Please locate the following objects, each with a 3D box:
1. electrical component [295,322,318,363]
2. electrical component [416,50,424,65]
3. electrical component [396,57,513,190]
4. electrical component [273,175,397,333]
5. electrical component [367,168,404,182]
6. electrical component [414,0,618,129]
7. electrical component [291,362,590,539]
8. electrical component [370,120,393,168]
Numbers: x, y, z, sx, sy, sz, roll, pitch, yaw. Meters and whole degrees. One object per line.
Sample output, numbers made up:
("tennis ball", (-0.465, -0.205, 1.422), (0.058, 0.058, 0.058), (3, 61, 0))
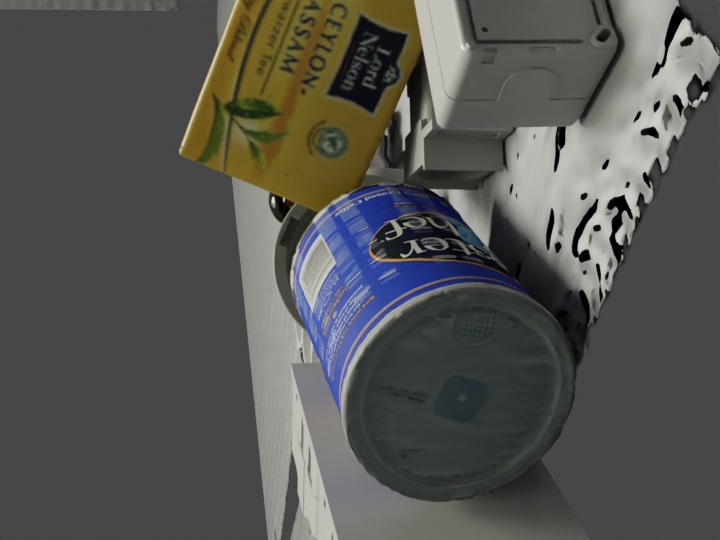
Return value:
("electrical component", (-0.012, 0.056, 0.852), (0.150, 0.062, 0.089), (-115, 25, -64))
("electrical component", (0.008, -0.161, 0.610), (0.048, 0.100, 0.099), (-84, -4, -69))
("electrical component", (0.047, -0.078, 0.565), (0.081, 0.042, 0.063), (145, 124, -76))
("electrical component", (0.000, 0.000, 0.671), (0.060, 0.108, 0.108), (114, 152, -80))
("electrical component", (0.012, -0.044, 0.732), (0.055, 0.055, 0.047), (-170, 81, -79))
("electrical component", (0.058, -0.109, 0.444), (0.061, 0.062, 0.096), (107, 158, -61))
("electrical component", (0.030, 0.113, 0.525), (0.186, 0.105, 0.060), (-115, 25, -65))
("electrical component", (-0.005, -0.090, 0.791), (0.078, 0.058, 0.057), (-22, -65, -78))
